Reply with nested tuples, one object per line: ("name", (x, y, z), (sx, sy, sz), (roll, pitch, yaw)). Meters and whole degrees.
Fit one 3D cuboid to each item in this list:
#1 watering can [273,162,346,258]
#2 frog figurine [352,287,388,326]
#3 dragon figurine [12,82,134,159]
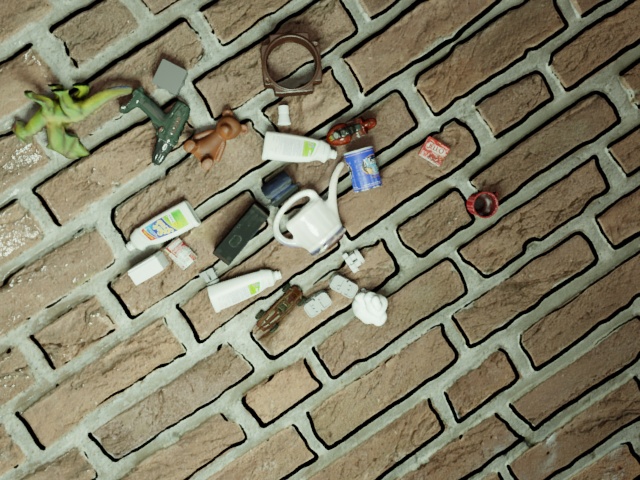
("watering can", (0.005, -0.089, 1.767), (0.348, 0.104, 0.223), (-41, 98, 0))
("frog figurine", (0.179, 0.239, 1.779), (0.123, 0.160, 0.137), (-33, 97, 1))
("dragon figurine", (-0.815, -0.389, 1.698), (0.410, 0.124, 0.238), (-1, 113, -3))
